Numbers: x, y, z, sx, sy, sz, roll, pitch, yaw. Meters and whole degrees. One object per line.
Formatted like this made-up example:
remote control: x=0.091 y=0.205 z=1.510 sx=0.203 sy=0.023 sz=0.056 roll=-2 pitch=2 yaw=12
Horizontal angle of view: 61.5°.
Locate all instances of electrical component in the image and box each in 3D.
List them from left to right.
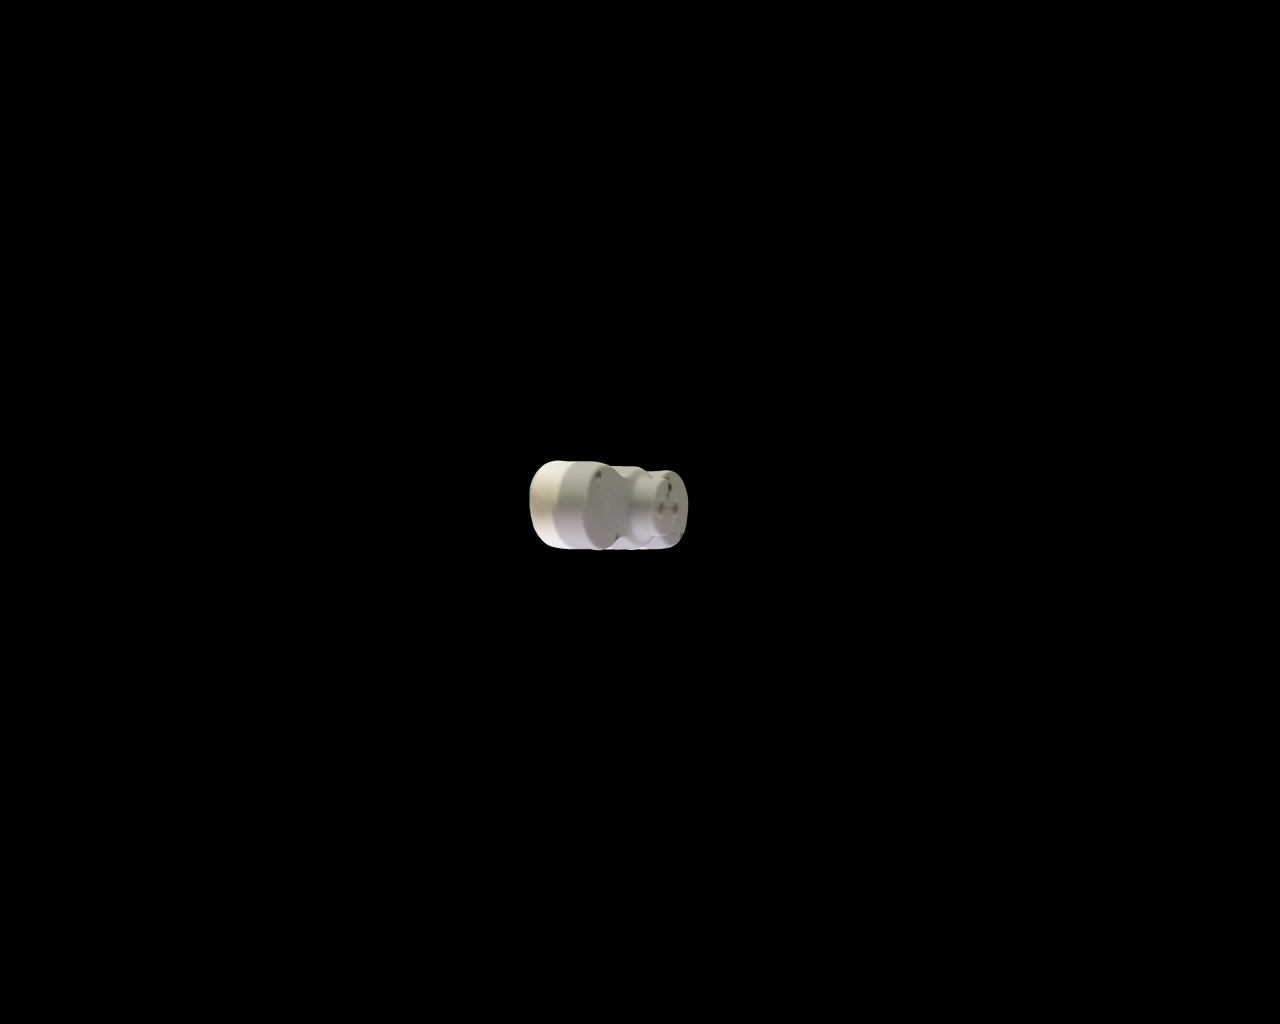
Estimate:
electrical component: x=0.001 y=-0.003 z=0.650 sx=0.074 sy=0.052 sz=0.138 roll=-1 pitch=-2 yaw=28
